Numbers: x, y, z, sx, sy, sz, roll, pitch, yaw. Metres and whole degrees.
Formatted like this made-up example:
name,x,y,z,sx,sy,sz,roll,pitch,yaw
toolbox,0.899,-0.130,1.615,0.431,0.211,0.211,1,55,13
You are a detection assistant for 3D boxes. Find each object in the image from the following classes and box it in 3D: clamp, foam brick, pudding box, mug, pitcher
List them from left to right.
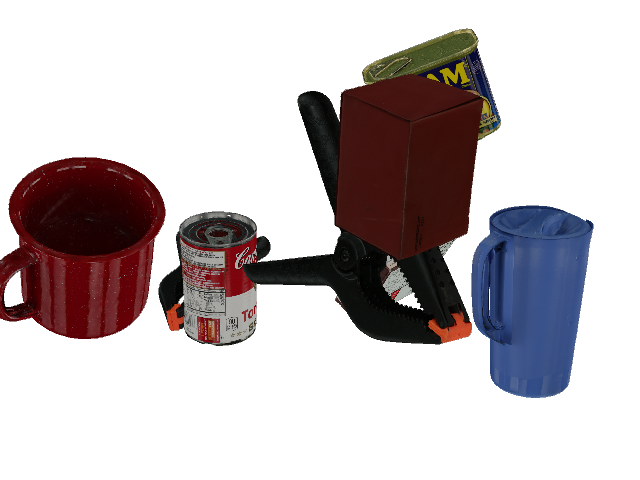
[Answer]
name,x,y,z,sx,sy,sz,roll,pitch,yaw
mug,-0.155,0.013,0.666,0.093,0.082,0.117,37,48,23
clamp,-0.129,0.041,1.247,0.120,0.039,0.171,-3,39,14
clamp,0.028,-0.002,0.763,0.036,0.165,0.210,-10,32,-43
pudding box,0.079,0.028,1.101,0.113,0.039,0.090,-26,-25,-42
foam brick,0.043,-0.039,0.543,0.052,0.078,0.051,-20,36,-36
pitcher,0.277,0.084,1.421,0.149,0.243,0.145,4,20,11

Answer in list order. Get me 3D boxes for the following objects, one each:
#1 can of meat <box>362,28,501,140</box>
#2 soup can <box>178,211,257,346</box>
name,x,y,z,sx,sy,sz,roll,pitch,yaw
can of meat,0.098,-0.123,0.923,0.102,0.084,0.057,-20,26,8
soup can,-0.090,0.034,0.950,0.068,0.102,0.068,1,26,-1
